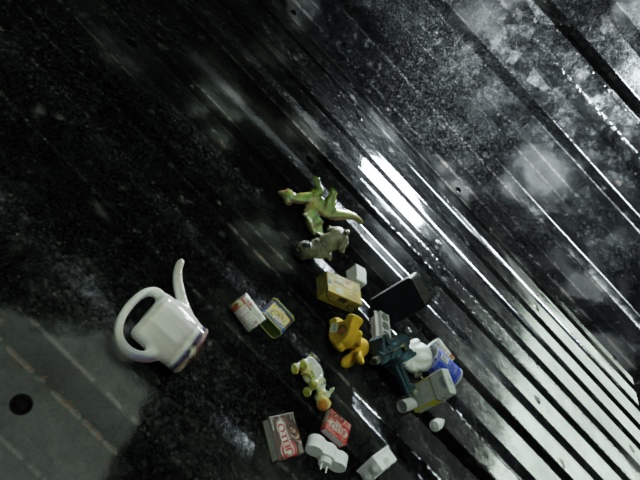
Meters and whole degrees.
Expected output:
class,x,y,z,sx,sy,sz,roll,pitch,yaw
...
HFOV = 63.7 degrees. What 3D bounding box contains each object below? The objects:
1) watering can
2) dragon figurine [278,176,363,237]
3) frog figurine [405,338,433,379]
class,x,y,z,sx,sy,sz,roll,pitch,yaw
watering can,-0.385,0.201,1.353,0.223,0.102,0.355,44,34,-9
dragon figurine,0.007,-0.108,2.141,0.407,0.120,0.248,35,52,-17
frog figurine,0.347,0.431,1.942,0.157,0.121,0.140,44,51,-28
